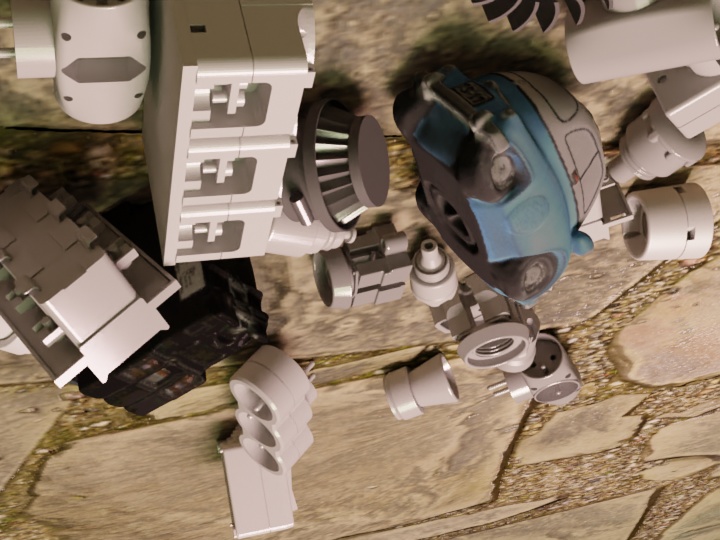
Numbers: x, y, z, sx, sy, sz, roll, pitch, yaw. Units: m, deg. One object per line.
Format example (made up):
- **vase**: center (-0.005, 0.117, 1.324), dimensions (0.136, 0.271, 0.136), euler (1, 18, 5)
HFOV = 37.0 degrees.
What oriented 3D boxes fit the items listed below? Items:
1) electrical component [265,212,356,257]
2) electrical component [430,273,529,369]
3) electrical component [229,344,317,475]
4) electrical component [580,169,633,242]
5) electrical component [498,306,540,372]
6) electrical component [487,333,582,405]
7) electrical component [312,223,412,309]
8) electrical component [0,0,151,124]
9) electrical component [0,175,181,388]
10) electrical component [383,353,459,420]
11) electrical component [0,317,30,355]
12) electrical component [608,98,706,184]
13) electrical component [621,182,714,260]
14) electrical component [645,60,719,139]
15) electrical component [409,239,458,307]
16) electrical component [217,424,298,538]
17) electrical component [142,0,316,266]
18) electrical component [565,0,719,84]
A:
- **electrical component**: center (-0.037, -0.028, 0.679), dimensions (0.078, 0.040, 0.040), euler (8, 143, -35)
- **electrical component**: center (0.099, 0.040, 0.839), dimensions (0.078, 0.057, 0.058), euler (-28, 148, 21)
- **electrical component**: center (-0.060, 0.105, 0.881), dimensions (0.073, 0.052, 0.138), euler (-47, 156, -29)
- **electrical component**: center (0.139, -0.046, 0.729), dimensions (0.081, 0.042, 0.063), euler (-19, 146, 6)
- **electrical component**: center (0.130, 0.057, 0.901), dimensions (0.040, 0.040, 0.046), euler (-9, 143, -11)
- **electrical component**: center (0.154, 0.097, 0.973), dimensions (0.079, 0.044, 0.077), euler (-23, 149, 13)
- **electrical component**: center (0.000, 0.000, 0.739), dimensions (0.055, 0.048, 0.066), euler (-13, 151, -18)
- **electrical component**: center (-0.139, -0.107, 0.496), dimensions (0.079, 0.043, 0.077), euler (-5, 148, -17)
- **electrical component**: center (-0.162, 0.000, 0.579), dimensions (0.079, 0.121, 0.063), euler (-41, 132, -14)
- **electrical component**: center (0.053, 0.102, 0.934), dimensions (0.055, 0.045, 0.045), euler (-22, 149, 11)
- **electrical component**: center (-0.228, 0.027, 0.680), dimensions (0.045, 0.045, 0.055), euler (-30, 147, 24)
- **electrical component**: center (0.188, -0.079, 0.696), dimensions (0.048, 0.048, 0.062), euler (7, 150, -33)
- **electrical component**: center (0.220, -0.034, 0.775), dimensions (0.047, 0.055, 0.055), euler (-6, 149, -9)
- **electrical component**: center (0.204, -0.127, 0.616), dimensions (0.083, 0.047, 0.076), euler (-31, 147, 25)
- **electrical component**: center (0.052, -0.001, 0.771), dimensions (0.035, 0.035, 0.061), euler (-15, 148, -1)
- **electrical component**: center (-0.092, 0.184, 0.963), dimensions (0.061, 0.096, 0.062), euler (-9, 179, -11)
- **electrical component**: center (-0.067, -0.081, 0.526), dimensions (0.062, 0.089, 0.150), euler (-5, 149, -17)
- **electrical component**: center (0.146, -0.141, 0.563), dimensions (0.077, 0.043, 0.079), euler (-6, 126, 30)
